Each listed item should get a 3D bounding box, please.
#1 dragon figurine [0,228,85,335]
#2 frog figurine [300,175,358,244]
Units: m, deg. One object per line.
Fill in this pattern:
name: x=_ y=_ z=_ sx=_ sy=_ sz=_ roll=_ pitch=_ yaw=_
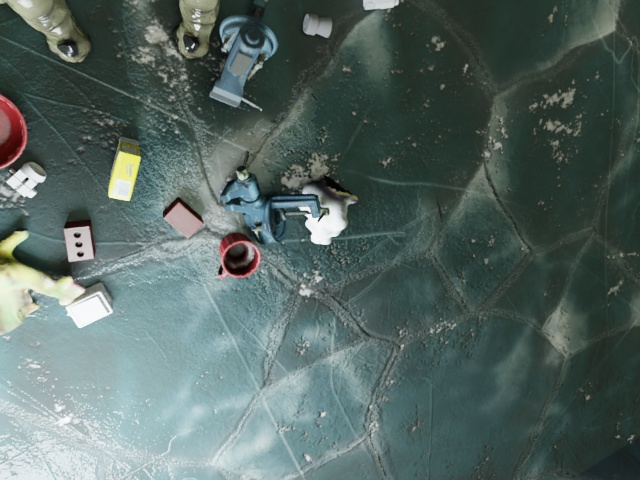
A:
dragon figurine: x=-0.705 y=0.109 z=1.065 sx=0.411 sy=0.124 sz=0.238 roll=-9 pitch=119 yaw=-8
frog figurine: x=0.004 y=-0.064 z=1.263 sx=0.138 sy=0.124 sz=0.157 roll=30 pitch=107 yaw=6
